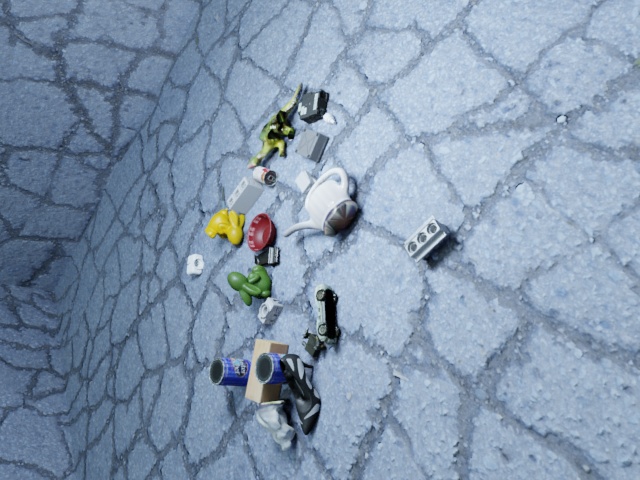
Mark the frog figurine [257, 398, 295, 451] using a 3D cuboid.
[{"bbox_3d":[-0.148,0.624,1.732,0.135,0.123,0.161,124,140,-70],"label":"frog figurine"}]

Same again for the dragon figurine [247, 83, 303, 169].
[{"bbox_3d":[-0.202,-0.484,2.224,0.244,0.121,0.412,15,78,57],"label":"dragon figurine"}]

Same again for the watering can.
[{"bbox_3d":[0.006,-0.092,1.833,0.343,0.103,0.229,-54,45,17],"label":"watering can"}]
